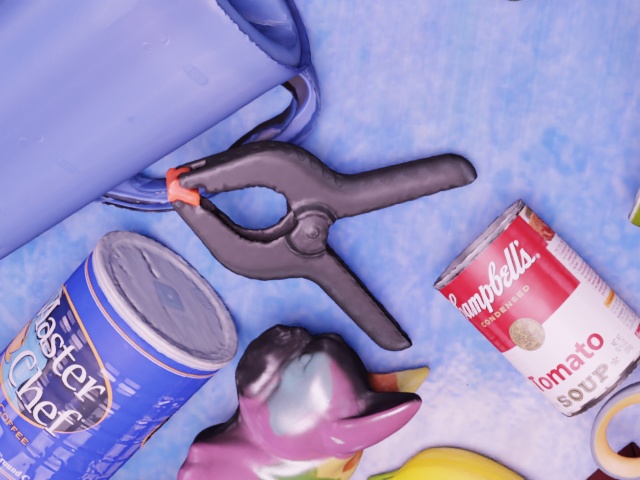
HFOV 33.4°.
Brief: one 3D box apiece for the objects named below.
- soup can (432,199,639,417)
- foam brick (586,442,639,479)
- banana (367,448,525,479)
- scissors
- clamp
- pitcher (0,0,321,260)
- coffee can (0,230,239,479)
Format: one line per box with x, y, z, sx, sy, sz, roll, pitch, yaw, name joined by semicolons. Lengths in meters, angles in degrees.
0.120;0.037;0.579;0.102;0.068;0.069;45;107;2;soup can
0.182;0.164;0.593;0.051;0.053;0.078;-43;87;17;foam brick
0.123;0.179;0.623;0.198;0.037;0.070;36;136;9;banana
0.197;0.053;0.532;0.096;0.016;0.202;14;103;20;scissors
-0.004;0.001;0.597;0.171;0.039;0.120;7;101;-10;clamp
-0.128;-0.080;0.599;0.243;0.144;0.149;-33;79;21;pitcher
-0.132;0.078;0.633;0.103;0.102;0.140;46;107;3;coffee can
